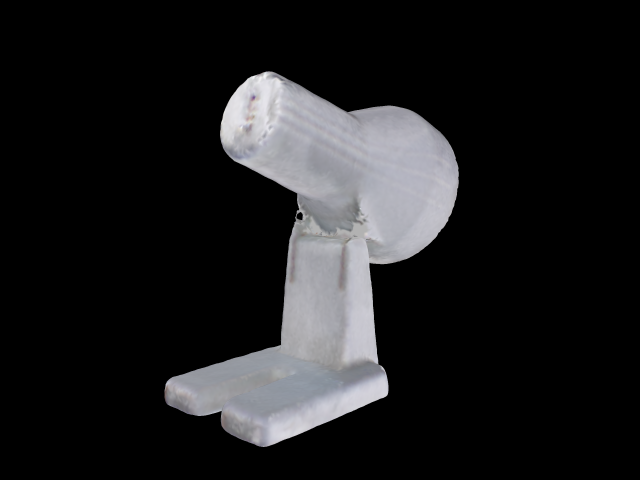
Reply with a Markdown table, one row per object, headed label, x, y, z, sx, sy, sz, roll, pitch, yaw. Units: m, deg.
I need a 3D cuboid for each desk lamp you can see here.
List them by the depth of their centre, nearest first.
| label | x | y | z | sx | sy | sz | roll | pitch | yaw |
| --- | --- | --- | --- | --- | --- | --- | --- | --- | --- |
| desk lamp | 0.004 | 0.001 | 0.400 | 0.117 | 0.213 | 0.204 | 4 | 6 | 40 |
